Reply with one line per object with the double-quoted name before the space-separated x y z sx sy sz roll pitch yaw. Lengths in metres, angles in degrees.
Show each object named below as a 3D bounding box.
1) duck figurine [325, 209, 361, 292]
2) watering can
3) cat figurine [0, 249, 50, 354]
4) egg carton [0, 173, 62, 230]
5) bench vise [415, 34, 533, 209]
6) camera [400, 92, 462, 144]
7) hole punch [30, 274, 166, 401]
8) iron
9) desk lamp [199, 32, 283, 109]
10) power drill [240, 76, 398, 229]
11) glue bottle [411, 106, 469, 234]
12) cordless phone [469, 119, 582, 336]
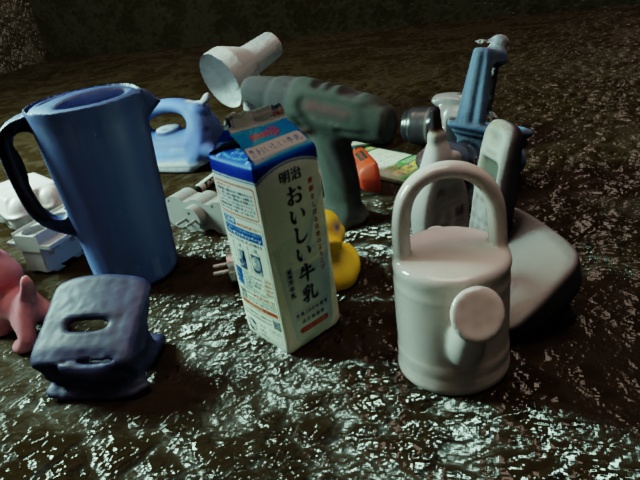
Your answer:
"duck figurine" 0.006 0.002 0.684 0.077 0.086 0.104 -11 27 -6
"watering can" 0.114 0.029 0.480 0.101 0.194 0.172 -17 28 -17
"cat figurine" -0.356 0.053 0.647 0.127 0.118 0.067 11 33 33
"egg carton" -0.492 -0.062 0.967 0.149 0.069 0.107 17 36 40
"bench vise" 0.224 -0.163 0.801 0.121 0.220 0.208 11 32 33
"camera" 0.226 -0.225 1.057 0.136 0.101 0.143 7 30 28
"hole punch" -0.215 0.093 0.559 0.108 0.091 0.101 -4 27 8
"iron" -0.308 -0.218 1.144 0.257 0.142 0.119 1 28 18
"desk lamp" -0.138 -0.322 1.223 0.117 0.214 0.204 19 37 42
"power drill" -0.001 -0.125 0.801 0.228 0.209 0.076 7 30 27
"glue bottle" 0.148 -0.080 0.712 0.078 0.173 0.037 -21 29 -24
"cordless phone" 0.188 -0.015 0.557 0.094 0.185 0.147 -14 27 -11
